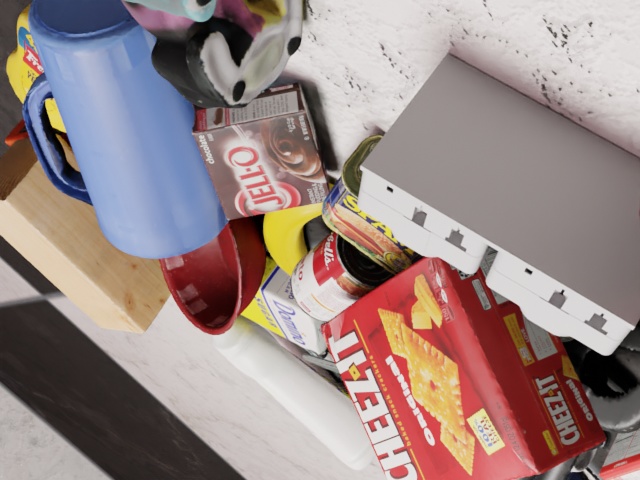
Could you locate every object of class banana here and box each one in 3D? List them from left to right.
[{"bbox_3d":[-0.020,-0.011,0.974,0.069,0.037,0.198,38,155,-1],"label":"banana"}]

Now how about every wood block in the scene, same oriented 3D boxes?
[{"bbox_3d":[-0.247,-0.004,1.099,0.091,0.090,0.206,0,139,47],"label":"wood block"}]

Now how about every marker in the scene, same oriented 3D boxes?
[{"bbox_3d":[-0.009,0.120,1.210,0.121,0.020,0.020,46,154,-19],"label":"marker"}]

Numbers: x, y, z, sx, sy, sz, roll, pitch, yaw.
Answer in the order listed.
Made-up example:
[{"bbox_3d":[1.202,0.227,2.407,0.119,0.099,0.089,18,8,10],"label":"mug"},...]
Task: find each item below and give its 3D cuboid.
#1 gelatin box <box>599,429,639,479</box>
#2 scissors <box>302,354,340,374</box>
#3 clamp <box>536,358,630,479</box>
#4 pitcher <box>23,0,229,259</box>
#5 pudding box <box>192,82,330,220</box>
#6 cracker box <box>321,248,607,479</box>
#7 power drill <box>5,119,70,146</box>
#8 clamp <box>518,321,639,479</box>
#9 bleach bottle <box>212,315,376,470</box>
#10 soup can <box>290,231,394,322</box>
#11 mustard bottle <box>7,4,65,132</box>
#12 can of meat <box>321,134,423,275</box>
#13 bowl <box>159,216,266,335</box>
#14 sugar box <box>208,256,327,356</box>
[{"bbox_3d":[0.258,0.146,0.816,0.030,0.089,0.073,34,156,1],"label":"gelatin box"},{"bbox_3d":[0.082,0.145,1.097,0.202,0.016,0.096,25,148,0],"label":"scissors"},{"bbox_3d":[0.217,0.165,0.895,0.039,0.120,0.171,-84,-27,-68],"label":"clamp"},{"bbox_3d":[-0.163,-0.106,0.887,0.145,0.149,0.243,48,161,36],"label":"pitcher"},{"bbox_3d":[-0.045,-0.069,0.854,0.090,0.039,0.113,-11,140,5],"label":"pudding box"},{"bbox_3d":[0.094,0.101,0.794,0.164,0.072,0.214,67,152,9],"label":"cracker box"},{"bbox_3d":[-0.252,-0.064,1.171,0.185,0.057,0.187,-5,135,51],"label":"power drill"},{"bbox_3d":[0.198,0.115,0.823,0.210,0.036,0.164,-11,86,46],"label":"clamp"},{"bbox_3d":[-0.035,0.160,1.219,0.250,0.068,0.103,42,173,-23],"label":"bleach bottle"},{"bbox_3d":[0.024,0.026,0.929,0.068,0.068,0.102,40,148,-6],"label":"soup can"},{"bbox_3d":[-0.230,-0.166,0.959,0.096,0.058,0.192,46,154,-4],"label":"mustard bottle"},{"bbox_3d":[0.056,-0.023,0.832,0.102,0.057,0.084,37,158,0],"label":"can of meat"},{"bbox_3d":[-0.100,0.009,1.048,0.162,0.055,0.162,26,123,48],"label":"bowl"},{"bbox_3d":[-0.067,0.052,1.135,0.176,0.048,0.093,28,155,23],"label":"sugar box"}]
